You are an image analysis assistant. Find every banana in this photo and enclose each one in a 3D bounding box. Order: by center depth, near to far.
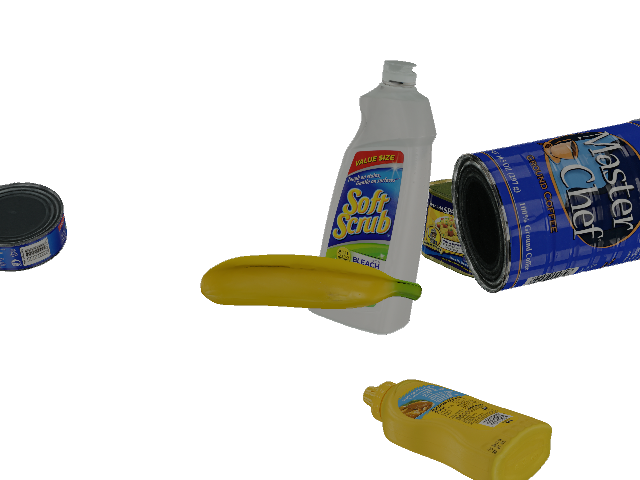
[{"bbox_3d":[-0.027,0.035,0.795,0.198,0.037,0.069,1,-22,34],"label":"banana"}]

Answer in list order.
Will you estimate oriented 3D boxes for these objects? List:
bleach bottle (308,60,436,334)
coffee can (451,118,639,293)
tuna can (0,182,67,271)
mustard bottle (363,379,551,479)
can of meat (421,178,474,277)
[{"bbox_3d":[0.052,-0.044,1.004,0.103,0.251,0.067,17,20,30],"label":"bleach bottle"},{"bbox_3d":[0.179,-0.026,0.775,0.140,0.103,0.103,-12,2,-10],"label":"coffee can"},{"bbox_3d":[-0.267,-0.012,0.938,0.086,0.034,0.086,0,41,0],"label":"tuna can"},{"bbox_3d":[0.118,0.176,1.027,0.192,0.058,0.096,16,24,41],"label":"mustard bottle"},{"bbox_3d":[0.162,-0.013,1.186,0.057,0.084,0.102,-13,28,-39],"label":"can of meat"}]
